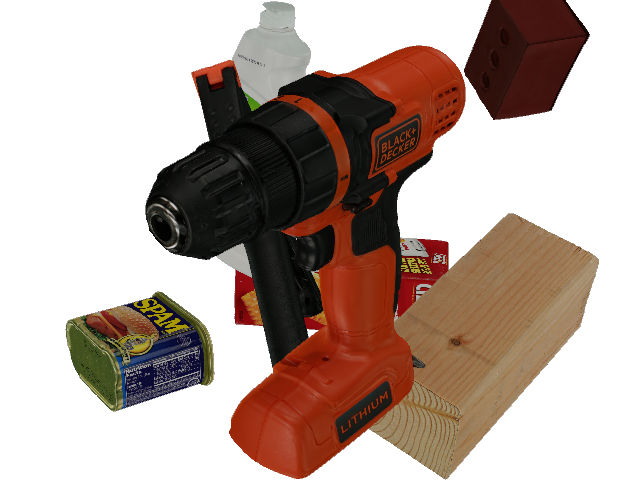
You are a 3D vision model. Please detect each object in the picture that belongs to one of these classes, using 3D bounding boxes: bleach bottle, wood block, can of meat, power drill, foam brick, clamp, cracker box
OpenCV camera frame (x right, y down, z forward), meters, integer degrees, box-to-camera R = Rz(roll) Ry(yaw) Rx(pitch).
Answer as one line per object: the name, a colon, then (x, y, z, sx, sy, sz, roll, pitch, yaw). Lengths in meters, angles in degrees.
bleach bottle: (-0.042, -0.089, 0.976, 0.103, 0.251, 0.067, 23, 31, 31)
wood block: (0.128, 0.079, 0.863, 0.091, 0.090, 0.205, 31, 50, 27)
can of meat: (-0.148, 0.089, 0.862, 0.083, 0.057, 0.102, -15, 27, -32)
power drill: (-0.003, 0.017, 0.491, 0.057, 0.188, 0.184, 28, 40, 32)
foam brick: (0.143, -0.131, 0.751, 0.051, 0.053, 0.078, -13, -32, -20)
clamp: (-0.037, -0.014, 0.708, 0.036, 0.210, 0.164, -17, 7, 5)
cracker box: (0.028, 0.044, 1.140, 0.214, 0.072, 0.164, 4, 15, 6)
